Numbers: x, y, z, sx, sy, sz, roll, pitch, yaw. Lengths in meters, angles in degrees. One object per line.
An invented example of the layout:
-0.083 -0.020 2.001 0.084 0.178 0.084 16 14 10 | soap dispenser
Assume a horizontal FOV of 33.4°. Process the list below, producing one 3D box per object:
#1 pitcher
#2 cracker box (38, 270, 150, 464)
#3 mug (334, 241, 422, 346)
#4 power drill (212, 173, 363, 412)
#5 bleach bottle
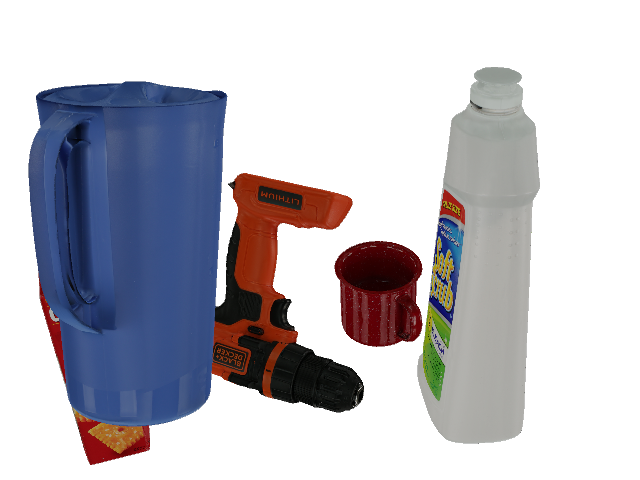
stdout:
-0.140 0.009 0.773 0.149 0.243 0.145 -5 15 -22 | pitcher
-0.231 0.091 1.082 0.072 0.214 0.164 -12 34 -10 | cracker box
0.070 0.065 1.145 0.093 0.081 0.117 -24 41 -28 | mug
-0.031 0.044 0.933 0.185 0.187 0.057 15 0 21 | power drill
0.105 0.007 0.698 0.068 0.251 0.102 -3 30 -4 | bleach bottle
